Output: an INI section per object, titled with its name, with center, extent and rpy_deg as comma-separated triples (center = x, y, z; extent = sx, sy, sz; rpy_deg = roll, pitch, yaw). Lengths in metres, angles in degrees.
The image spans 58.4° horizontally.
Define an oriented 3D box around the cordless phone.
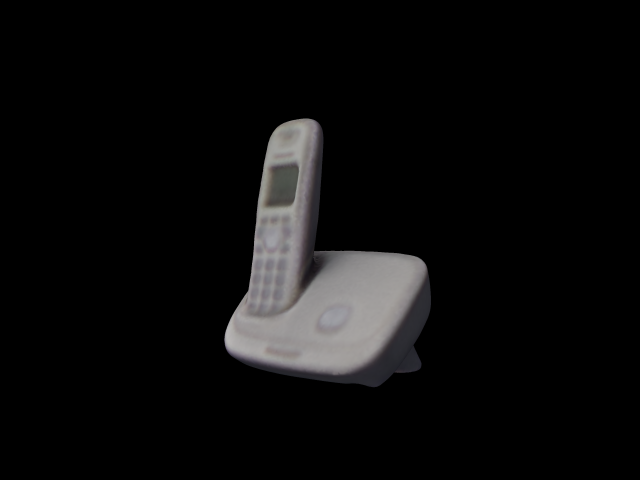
[cordless phone]
center = 0.004, 0.001, 0.400
extent = 0.147, 0.185, 0.094
rpy_deg = 0, 0, 40
